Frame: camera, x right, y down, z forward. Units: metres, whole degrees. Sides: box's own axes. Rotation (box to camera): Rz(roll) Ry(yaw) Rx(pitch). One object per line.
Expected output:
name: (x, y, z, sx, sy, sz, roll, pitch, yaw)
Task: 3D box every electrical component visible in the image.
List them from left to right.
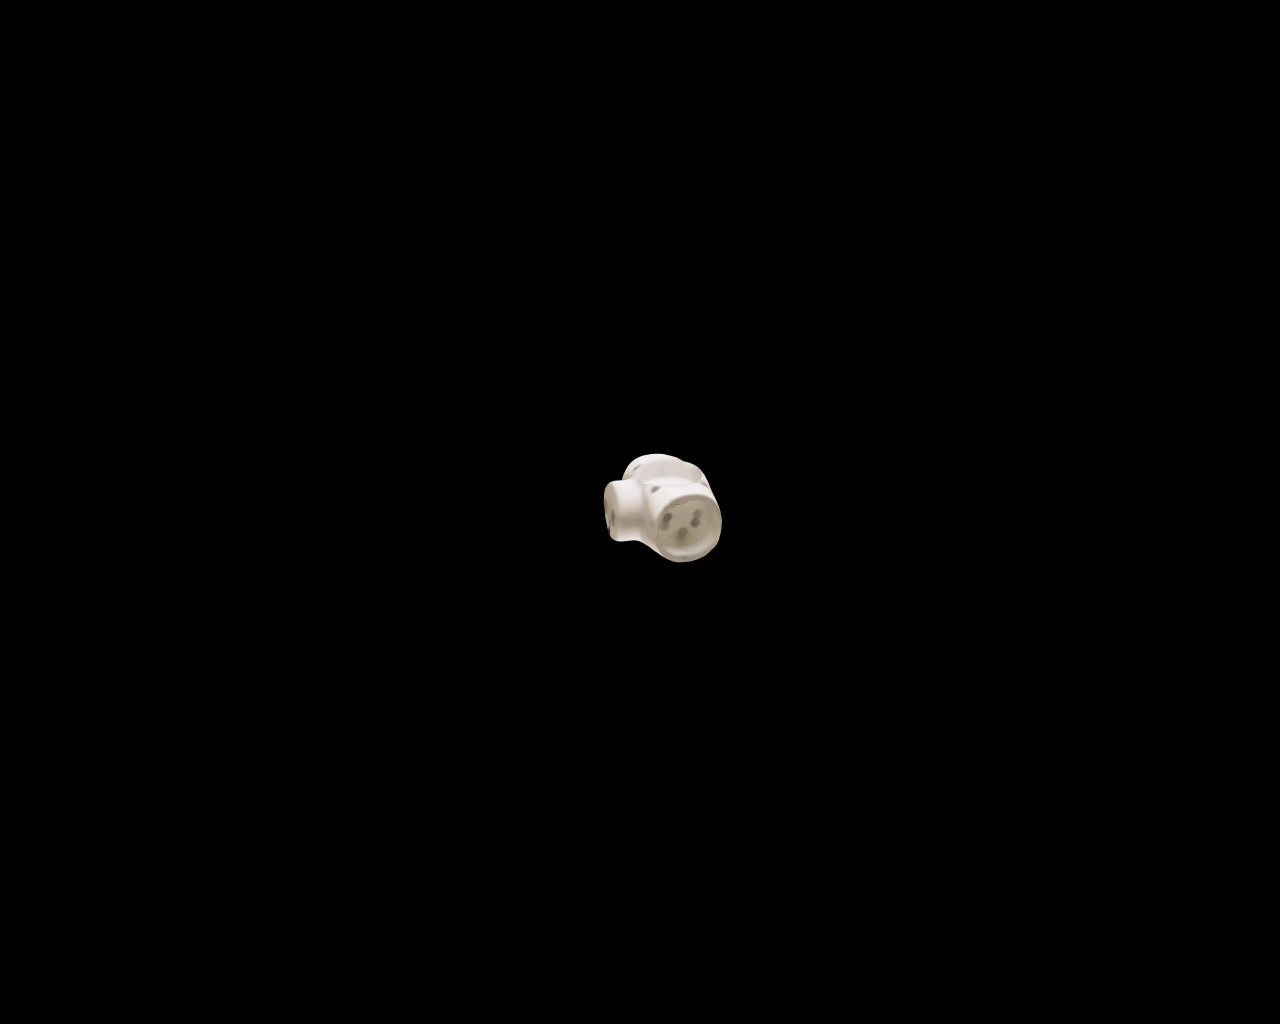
electrical component: (0.001, -0.003, 0.650, 0.079, 0.044, 0.077, -6, 23, -14)
